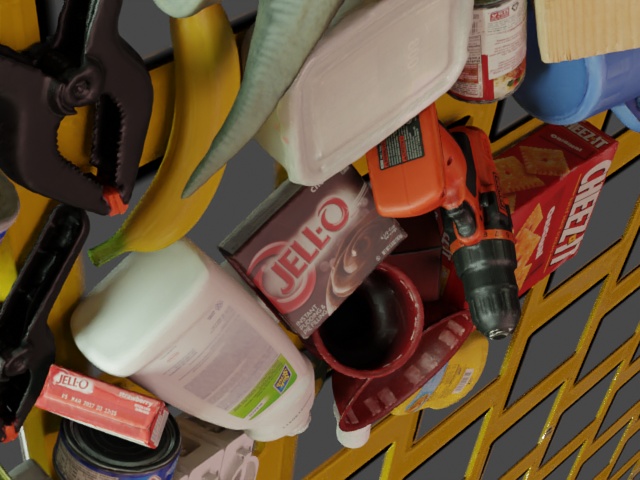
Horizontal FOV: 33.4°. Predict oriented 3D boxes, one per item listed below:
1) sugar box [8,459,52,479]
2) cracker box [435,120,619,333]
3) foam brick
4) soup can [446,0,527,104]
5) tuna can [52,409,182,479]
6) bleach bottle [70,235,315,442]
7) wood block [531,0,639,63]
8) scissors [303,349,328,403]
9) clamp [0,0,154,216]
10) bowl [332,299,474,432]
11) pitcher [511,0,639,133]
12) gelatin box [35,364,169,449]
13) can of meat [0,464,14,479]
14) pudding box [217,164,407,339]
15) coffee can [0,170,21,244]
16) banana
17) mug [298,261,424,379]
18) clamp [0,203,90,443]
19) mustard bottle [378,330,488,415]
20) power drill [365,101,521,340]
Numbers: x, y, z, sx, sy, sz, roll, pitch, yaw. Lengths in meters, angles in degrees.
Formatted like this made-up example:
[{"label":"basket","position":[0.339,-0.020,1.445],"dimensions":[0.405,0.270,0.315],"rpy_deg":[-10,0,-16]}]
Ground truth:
[{"label":"sugar box","position":[-0.212,0.237,0.793],"dimensions":[0.093,0.048,0.176],"rpy_deg":[-42,147,-20]},{"label":"cracker box","position":[0.188,-0.010,1.046],"dimensions":[0.213,0.072,0.164],"rpy_deg":[-30,146,-34]},{"label":"foam brick","position":[0.074,0.013,0.911],"dimensions":[0.051,0.053,0.078],"rpy_deg":[-8,143,-2]},{"label":"soup can","position":[0.115,-0.156,0.772],"dimensions":[0.068,0.069,0.102],"rpy_deg":[-41,150,-17]},{"label":"tuna can","position":[-0.140,0.143,0.741],"dimensions":[0.085,0.086,0.034],"rpy_deg":[-16,134,-47]},{"label":"bleach bottle","position":[-0.070,0.093,0.769],"dimensions":[0.102,0.068,0.250],"rpy_deg":[-45,144,-6]},{"label":"wood block","position":[0.178,-0.225,0.700],"dimensions":[0.091,0.090,0.206],"rpy_deg":[-8,143,10]},{"label":"scissors","position":[0.015,0.097,0.984],"dimensions":[0.201,0.016,0.096],"rpy_deg":[-42,152,-15]},{"label":"clamp","position":[-0.124,-0.093,0.536],"dimensions":[0.164,0.036,0.210],"rpy_deg":[-43,149,-17]},{"label":"bowl","position":[0.064,0.101,0.970],"dimensions":[0.162,0.055,0.162],"rpy_deg":[-35,158,-17]},{"label":"pitcher","position":[0.269,-0.174,0.902],"dimensions":[0.242,0.149,0.145],"rpy_deg":[-27,156,-31]},{"label":"gelatin box","position":[-0.137,0.107,0.684],"dimensions":[0.089,0.073,0.030],"rpy_deg":[111,-2,-76]},{"label":"can of meat","position":[-0.222,0.175,0.647],"dimensions":[0.057,0.102,0.084],"rpy_deg":[-13,132,-47]},{"label":"pudding box","position":[-0.005,0.001,0.776],"dimensions":[0.113,0.039,0.090],"rpy_deg":[-46,119,-12]},{"label":"coffee can","position":[-0.211,0.023,0.478],"dimensions":[0.102,0.103,0.140],"rpy_deg":[3,121,-56]},{"label":"banana","position":[-0.081,-0.063,0.633],"dimensions":[0.069,0.037,0.198],"rpy_deg":[-15,136,-48]},{"label":"mug","position":[0.024,0.050,0.859],"dimensions":[0.093,0.117,0.082],"rpy_deg":[-12,-178,-15]},{"label":"clamp","position":[-0.194,0.062,0.615],"dimensions":[0.120,0.039,0.172],"rpy_deg":[-21,140,-44]},{"label":"mustard bottle","position":[0.104,0.137,1.113],"dimensions":[0.191,0.058,0.096],"rpy_deg":[4,121,-57]},{"label":"power drill","position":[0.099,-0.027,0.816],"dimensions":[0.057,0.184,0.187],"rpy_deg":[-19,155,21]}]
